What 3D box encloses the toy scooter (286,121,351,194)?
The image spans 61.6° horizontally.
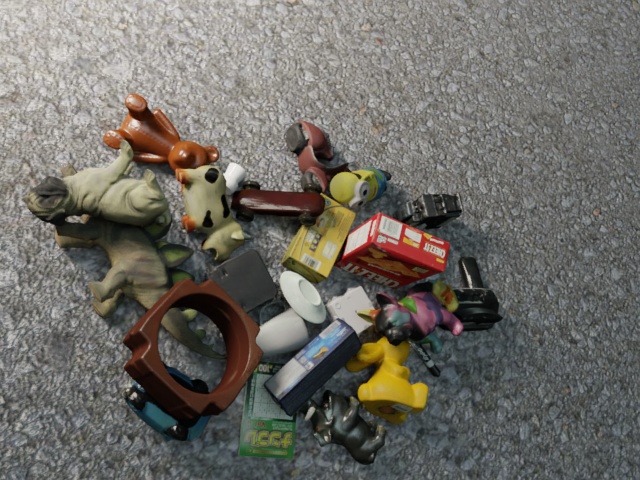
[{"bbox_3d":[0.004,-0.187,1.221,0.135,0.075,0.184,-7,72,-32],"label":"toy scooter"}]

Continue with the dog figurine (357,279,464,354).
[{"bbox_3d":[0.185,0.144,1.129,0.219,0.108,0.192,21,43,-25],"label":"dog figurine"}]

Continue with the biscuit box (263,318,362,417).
[{"bbox_3d":[-0.010,0.243,1.043,0.203,0.059,0.062,-39,130,-20],"label":"biscuit box"}]

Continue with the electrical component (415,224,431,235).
[{"bbox_3d":[0.216,0.004,1.216,0.048,0.119,0.075,46,61,-2],"label":"electrical component"}]

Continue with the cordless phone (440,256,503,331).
[{"bbox_3d":[0.337,0.118,1.260,0.146,0.088,0.184,2,61,-20],"label":"cordless phone"}]

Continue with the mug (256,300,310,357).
[{"bbox_3d":[-0.088,0.180,1.066,0.107,0.081,0.109,-23,85,-18],"label":"mug"}]

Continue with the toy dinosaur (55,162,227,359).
[{"bbox_3d":[-0.336,0.054,1.000,0.198,0.105,0.471,-31,91,-30],"label":"toy dinosaur"}]

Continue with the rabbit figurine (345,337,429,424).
[{"bbox_3d":[0.136,0.273,1.119,0.162,0.121,0.173,20,53,-4],"label":"rabbit figurine"}]

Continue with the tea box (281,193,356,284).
[{"bbox_3d":[-0.002,-0.004,1.163,0.098,0.068,0.169,32,64,-9],"label":"tea box"}]

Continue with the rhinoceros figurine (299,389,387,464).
[{"bbox_3d":[0.040,0.364,1.064,0.190,0.073,0.112,40,75,-7],"label":"rhinoceros figurine"}]

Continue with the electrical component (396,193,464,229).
[{"bbox_3d":[0.249,-0.064,1.253,0.134,0.115,0.058,-5,73,-24],"label":"electrical component"}]

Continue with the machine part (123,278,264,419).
[{"bbox_3d":[-0.213,0.184,0.919,0.201,0.087,0.201,47,44,-12],"label":"machine part"}]

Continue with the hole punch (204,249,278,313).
[{"bbox_3d":[-0.160,0.091,1.064,0.116,0.092,0.142,-27,89,-19],"label":"hole punch"}]

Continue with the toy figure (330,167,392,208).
[{"bbox_3d":[0.093,-0.121,1.211,0.180,0.089,0.082,-30,122,-55],"label":"toy figure"}]

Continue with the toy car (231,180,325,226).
[{"bbox_3d":[-0.088,-0.076,1.136,0.202,0.053,0.089,2,69,12],"label":"toy car"}]

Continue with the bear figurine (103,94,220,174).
[{"bbox_3d":[-0.309,-0.185,1.076,0.196,0.132,0.120,32,88,-4],"label":"bear figurine"}]

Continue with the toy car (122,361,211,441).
[{"bbox_3d":[-0.276,0.285,0.942,0.161,0.103,0.109,37,47,-19],"label":"toy car"}]

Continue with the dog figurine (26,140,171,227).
[{"bbox_3d":[-0.378,-0.057,0.930,0.190,0.121,0.172,-39,81,-25],"label":"dog figurine"}]

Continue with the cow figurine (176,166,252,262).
[{"bbox_3d":[-0.212,-0.052,1.074,0.127,0.086,0.194,-10,102,-17],"label":"cow figurine"}]
